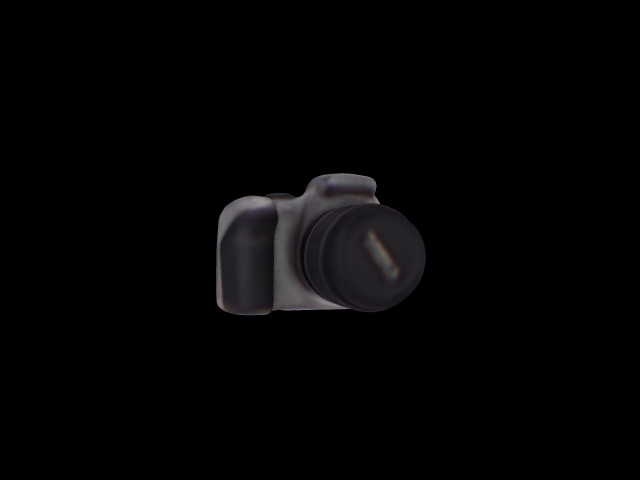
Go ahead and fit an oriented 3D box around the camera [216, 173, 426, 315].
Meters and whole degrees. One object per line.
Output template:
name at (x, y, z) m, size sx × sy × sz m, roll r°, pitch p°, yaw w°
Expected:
camera at (0.004, 0.001, 0.400) m, size 0.143 × 0.101 × 0.136 m, roll 0°, pitch 0°, yaw -15°
